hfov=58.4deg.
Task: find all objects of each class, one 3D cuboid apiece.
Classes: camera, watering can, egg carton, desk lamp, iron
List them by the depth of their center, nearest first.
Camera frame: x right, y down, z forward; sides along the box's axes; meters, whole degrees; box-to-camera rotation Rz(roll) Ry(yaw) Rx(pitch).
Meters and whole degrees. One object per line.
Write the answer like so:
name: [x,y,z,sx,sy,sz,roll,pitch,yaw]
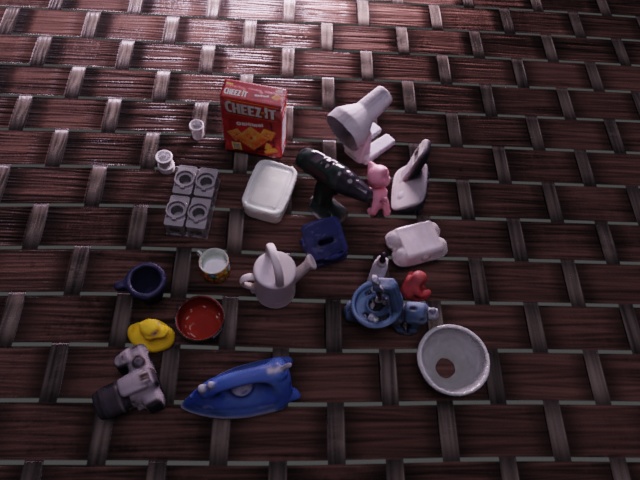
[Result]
iron: [-0.173,0.310,1.215,0.258,0.141,0.118,-11,62,-11]
camera: [-0.414,0.309,1.218,0.137,0.101,0.143,-22,64,-16]
watering can: [-0.097,0.072,1.327,0.173,0.194,0.100,-33,68,-21]
egg carton: [0.246,0.012,1.463,0.150,0.069,0.107,-15,63,-13]
desk lamp: [0.116,-0.307,1.550,0.203,0.213,0.117,-38,70,-23]

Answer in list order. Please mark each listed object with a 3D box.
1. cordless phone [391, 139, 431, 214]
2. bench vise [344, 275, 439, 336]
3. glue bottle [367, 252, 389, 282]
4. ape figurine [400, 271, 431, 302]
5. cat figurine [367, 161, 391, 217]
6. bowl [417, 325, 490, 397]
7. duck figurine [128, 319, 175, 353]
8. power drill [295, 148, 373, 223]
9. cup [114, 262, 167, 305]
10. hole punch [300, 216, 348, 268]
cordless phone: [0.247,-0.164,1.497,0.094,0.185,0.147,7,60,-1]
bench vise: [0.167,0.133,1.301,0.207,0.220,0.121,-7,61,-9]
glue bottle: [0.139,0.073,1.359,0.037,0.173,0.078,19,61,7]
ape figurine: [0.235,0.106,1.395,0.076,0.092,0.077,-13,62,-12]
cat figurine: [0.158,-0.142,1.515,0.067,0.118,0.127,-4,61,-7]
bowl: [0.297,0.283,1.310,0.167,0.075,0.167,2,60,-4]
duck figurine: [-0.384,0.205,1.288,0.104,0.086,0.077,9,60,1]
power drill: [0.033,-0.125,1.442,0.229,0.208,0.076,39,65,17]
cup: [-0.411,0.114,1.333,0.118,0.095,0.091,-11,62,-11]
hole punch: [0.013,0.005,1.434,0.109,0.091,0.101,-18,63,-14]
